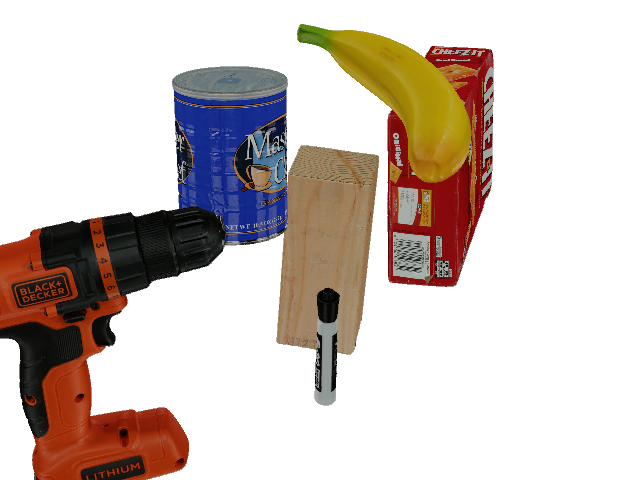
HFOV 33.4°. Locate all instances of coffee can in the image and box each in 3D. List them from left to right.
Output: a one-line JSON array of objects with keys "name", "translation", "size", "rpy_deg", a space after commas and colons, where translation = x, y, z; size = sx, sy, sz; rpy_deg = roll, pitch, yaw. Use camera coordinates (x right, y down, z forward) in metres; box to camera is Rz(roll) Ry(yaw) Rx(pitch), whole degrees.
[{"name": "coffee can", "translation": [-0.081, -0.079, 0.972], "size": [0.103, 0.140, 0.103], "rpy_deg": [0, 22, 0]}]

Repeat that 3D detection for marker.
[{"name": "marker", "translation": [0.005, 0.090, 0.900], "size": [0.020, 0.121, 0.020], "rpy_deg": [1, 36, -1]}]

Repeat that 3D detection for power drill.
[{"name": "power drill", "translation": [-0.141, 0.073, 0.706], "size": [0.184, 0.187, 0.057], "rpy_deg": [-12, 26, -6]}]

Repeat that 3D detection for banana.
[{"name": "banana", "translation": [0.049, -0.084, 0.646], "size": [0.069, 0.037, 0.198], "rpy_deg": [-10, 34, -19]}]

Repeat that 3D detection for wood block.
[{"name": "wood block", "translation": [0.008, 0.011, 1.181], "size": [0.090, 0.206, 0.090], "rpy_deg": [8, 26, 6]}]

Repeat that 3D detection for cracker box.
[{"name": "cracker box", "translation": [0.118, -0.076, 1.011], "size": [0.072, 0.164, 0.213], "rpy_deg": [5, 27, 15]}]
